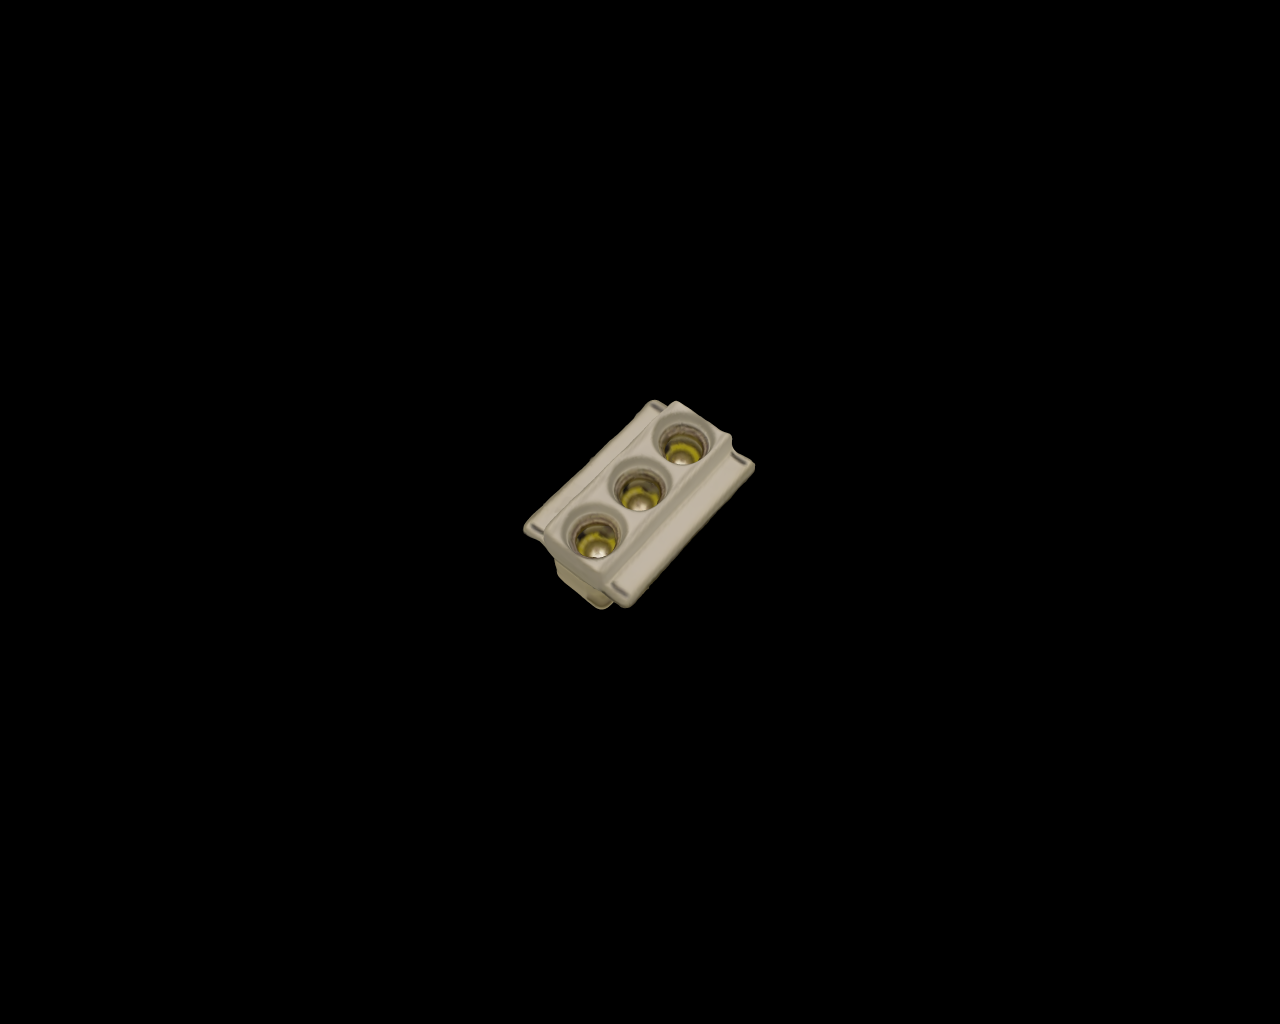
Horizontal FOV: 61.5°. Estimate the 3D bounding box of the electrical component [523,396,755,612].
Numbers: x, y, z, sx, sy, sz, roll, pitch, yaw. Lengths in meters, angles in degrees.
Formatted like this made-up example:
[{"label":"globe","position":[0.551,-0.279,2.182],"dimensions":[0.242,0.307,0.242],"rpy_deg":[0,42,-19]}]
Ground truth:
[{"label":"electrical component","position":[0.001,-0.003,0.650],"dimensions":[0.079,0.121,0.063],"rpy_deg":[36,-24,18]}]
